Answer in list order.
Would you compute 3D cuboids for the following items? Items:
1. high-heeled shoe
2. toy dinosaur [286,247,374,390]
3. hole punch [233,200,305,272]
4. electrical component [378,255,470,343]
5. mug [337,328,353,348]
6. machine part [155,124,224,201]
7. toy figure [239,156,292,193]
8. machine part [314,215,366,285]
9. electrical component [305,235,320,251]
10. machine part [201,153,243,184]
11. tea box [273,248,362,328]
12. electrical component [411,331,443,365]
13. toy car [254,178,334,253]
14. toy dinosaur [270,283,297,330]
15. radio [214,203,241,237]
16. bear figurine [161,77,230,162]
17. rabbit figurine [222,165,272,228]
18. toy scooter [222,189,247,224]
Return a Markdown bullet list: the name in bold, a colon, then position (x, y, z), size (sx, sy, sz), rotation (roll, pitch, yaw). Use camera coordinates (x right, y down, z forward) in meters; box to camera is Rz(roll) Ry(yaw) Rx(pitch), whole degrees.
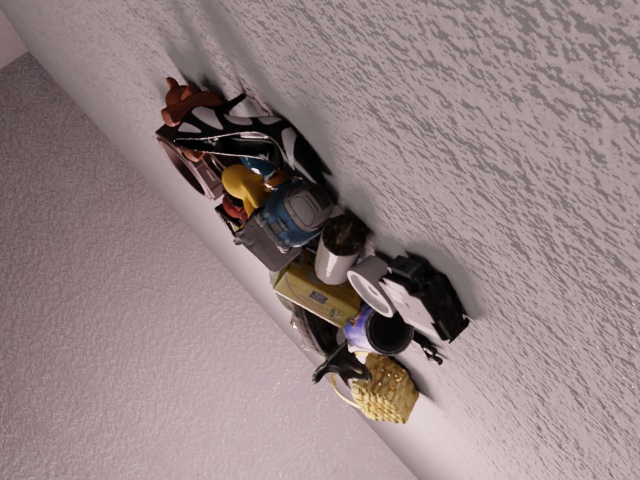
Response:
- **high-heeled shoe**: position (-0.117, -0.139, 0.864), size (0.249, 0.145, 0.086), rotation (45, 166, 17)
- **toy dinosaur**: position (-0.015, 0.156, 1.199), size (0.192, 0.131, 0.404), rotation (-141, 27, -81)
- **hole punch**: position (-0.083, -0.019, 1.032), size (0.115, 0.092, 0.142), rotation (43, 132, -9)
- **electrical component**: position (0.157, 0.087, 0.841), size (0.115, 0.058, 0.134), rotation (20, 149, 56)
- **mug**: position (0.069, 0.221, 1.337), size (0.080, 0.107, 0.110), rotation (52, 160, -19)
- **machine part**: position (-0.323, -0.207, 1.386), size (0.202, 0.087, 0.200), rotation (36, 162, 42)
- **toy figure**: position (-0.096, -0.132, 0.998), size (0.154, 0.058, 0.064), rotation (50, 172, -29)
- **machine part**: position (0.033, 0.021, 0.960), size (0.079, 0.079, 0.243), rotation (44, 161, 13)
- **electrical component**: position (-0.002, -0.003, 1.095), size (0.078, 0.045, 0.102), rotation (19, 168, -4)
- **machine part**: position (-0.214, -0.175, 1.222), size (0.179, 0.056, 0.179), rotation (43, 166, 14)
- **tea box**: position (0.000, 0.095, 1.105), size (0.169, 0.098, 0.068), rotation (32, 127, -8)
- **electrical component**: position (0.209, 0.217, 1.098), size (0.094, 0.021, 0.063), rotation (28, 156, 51)
- **toy car**: position (-0.033, -0.053, 0.916), size (0.103, 0.161, 0.109), rotation (-35, 93, 30)
- **toy dinosaur**: position (-0.035, 0.190, 1.488), size (0.471, 0.105, 0.198), rotation (54, 165, 15)
- **radio**: position (-0.196, -0.034, 1.491), size (0.230, 0.073, 0.131), rotation (30, 158, 47)
- **bear figurine**: position (-0.265, -0.247, 1.052), size (0.196, 0.132, 0.120), rotation (24, 149, 43)
- **rabbit figurine**: position (-0.135, -0.083, 1.109), size (0.173, 0.122, 0.162), rotation (51, 160, -9)
- **toy scooter**: position (-0.183, -0.078, 1.321), size (0.184, 0.075, 0.135), rotation (40, 174, 22)
